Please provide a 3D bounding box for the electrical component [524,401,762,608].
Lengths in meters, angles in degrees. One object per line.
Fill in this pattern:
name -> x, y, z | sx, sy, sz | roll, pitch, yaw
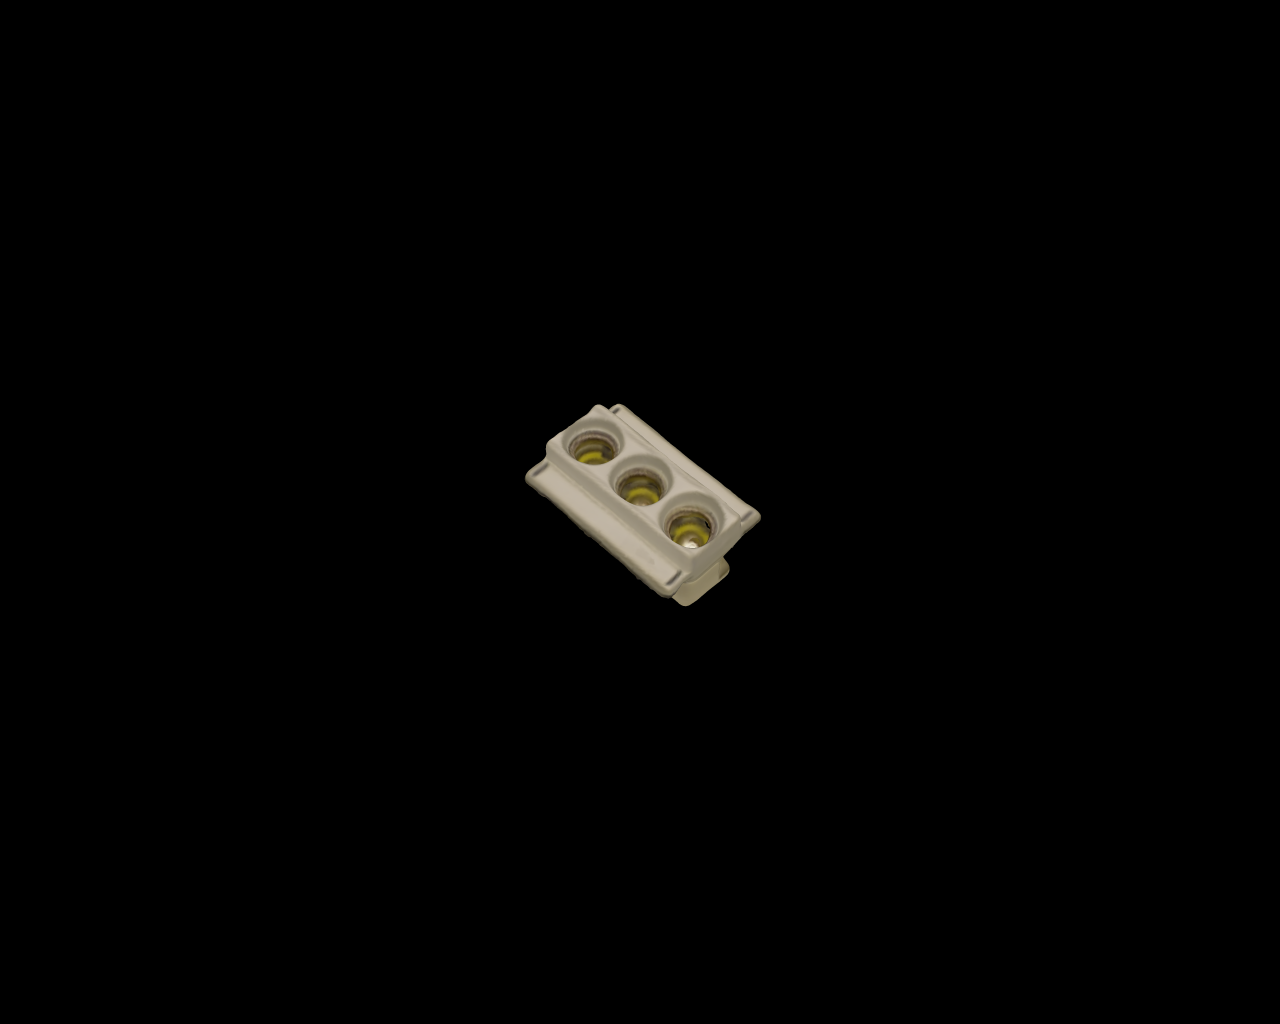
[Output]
electrical component -> 0.001, -0.003, 0.650 | 0.079, 0.063, 0.121 | -39, 63, -25
